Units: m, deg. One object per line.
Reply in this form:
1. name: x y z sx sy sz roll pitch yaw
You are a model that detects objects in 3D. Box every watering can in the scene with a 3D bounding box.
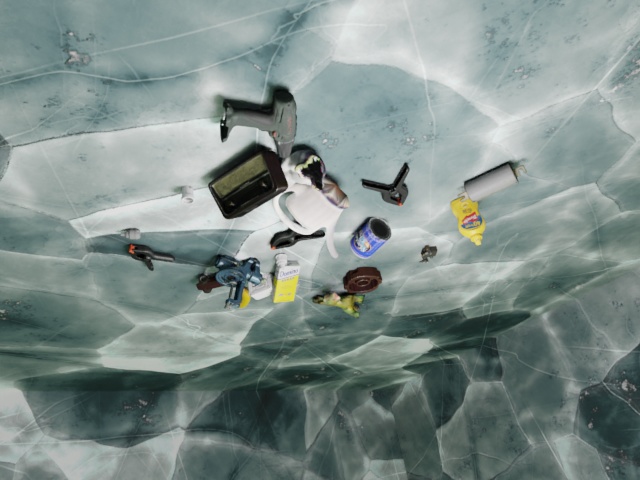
1. watering can: 0.005 -0.086 1.701 0.222 0.106 0.343 -36 -58 24

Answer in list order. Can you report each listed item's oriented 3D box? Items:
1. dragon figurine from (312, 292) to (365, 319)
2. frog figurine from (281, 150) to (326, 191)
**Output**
1. dragon figurine: 0.085 0.297 2.454 0.243 0.123 0.405 12 -12 3
2. frog figurine: -0.065 -0.211 1.561 0.137 0.123 0.160 15 -3 -39
